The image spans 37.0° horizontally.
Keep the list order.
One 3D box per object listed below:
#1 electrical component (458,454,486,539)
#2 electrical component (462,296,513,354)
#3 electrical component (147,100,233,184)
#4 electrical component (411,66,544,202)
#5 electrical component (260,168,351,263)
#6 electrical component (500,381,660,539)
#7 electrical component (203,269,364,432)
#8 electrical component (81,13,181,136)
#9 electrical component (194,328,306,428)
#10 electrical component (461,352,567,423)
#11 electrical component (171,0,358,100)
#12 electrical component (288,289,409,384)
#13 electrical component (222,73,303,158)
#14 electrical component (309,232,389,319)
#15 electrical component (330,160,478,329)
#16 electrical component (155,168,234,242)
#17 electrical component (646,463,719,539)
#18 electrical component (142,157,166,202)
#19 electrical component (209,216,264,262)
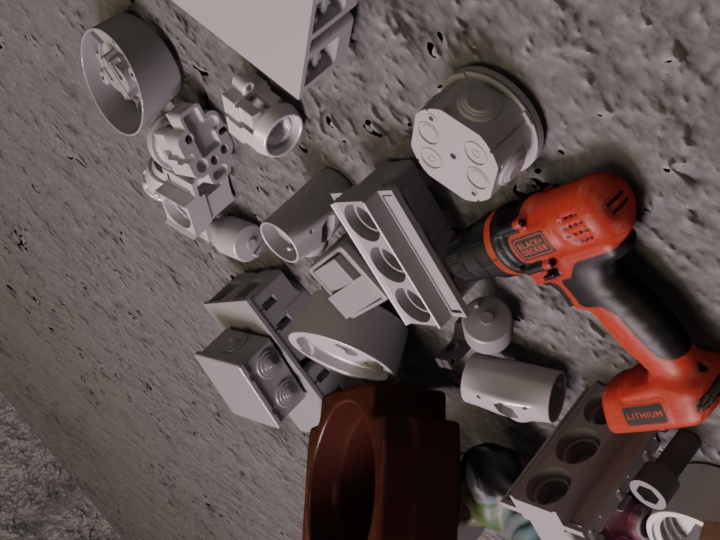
[{"bbox_3d":[0.087,0.246,1.101,0.056,0.108,0.109,46,153,-7],"label":"electrical component"},{"bbox_3d":[0.105,0.050,0.878,0.040,0.040,0.078,36,169,19],"label":"electrical component"},{"bbox_3d":[-0.161,-0.120,1.003,0.057,0.058,0.078,13,139,42],"label":"electrical component"},{"bbox_3d":[0.077,-0.089,0.712,0.080,0.051,0.080,34,151,22],"label":"electrical component"},{"bbox_3d":[-0.045,-0.037,0.928,0.043,0.077,0.079,36,152,17],"label":"electrical component"},{"bbox_3d":[0.177,0.154,0.828,0.079,0.121,0.063,11,139,49],"label":"electrical component"},{"bbox_3d":[-0.071,0.088,1.158,0.186,0.060,0.105,55,152,-17],"label":"electrical component"},{"bbox_3d":[-0.213,-0.181,0.983,0.099,0.064,0.099,34,151,22],"label":"electrical component"},{"bbox_3d":[-0.114,0.111,1.126,0.100,0.048,0.099,7,134,50],"label":"electrical component"},{"bbox_3d":[0.134,0.104,0.903,0.077,0.043,0.079,11,160,28],"label":"electrical component"},{"bbox_3d":[-0.087,-0.221,0.752,0.186,0.060,0.105,39,153,13],"label":"electrical component"},{"bbox_3d":[-0.006,0.057,1.012,0.108,0.060,0.108,20,161,7],"label":"electrical component"},{"bbox_3d":[-0.081,-0.125,0.895,0.055,0.048,0.066,40,154,29],"label":"electrical component"},{"bbox_3d":[0.000,0.000,0.934,0.061,0.061,0.096,48,153,-5],"label":"electrical component"},{"bbox_3d":[0.040,-0.022,0.845,0.079,0.063,0.121,2,131,54],"label":"electrical component"},{"bbox_3d":[-0.160,-0.072,1.060,0.042,0.064,0.081,31,149,29],"label":"electrical component"},{"bbox_3d":[0.275,0.210,0.833,0.108,0.060,0.108,34,151,22],"label":"electrical component"},{"bbox_3d":[-0.195,-0.102,1.091,0.048,0.048,0.062,41,146,9],"label":"electrical component"},{"bbox_3d":[-0.133,-0.035,1.098,0.078,0.040,0.040,21,144,40],"label":"electrical component"}]
